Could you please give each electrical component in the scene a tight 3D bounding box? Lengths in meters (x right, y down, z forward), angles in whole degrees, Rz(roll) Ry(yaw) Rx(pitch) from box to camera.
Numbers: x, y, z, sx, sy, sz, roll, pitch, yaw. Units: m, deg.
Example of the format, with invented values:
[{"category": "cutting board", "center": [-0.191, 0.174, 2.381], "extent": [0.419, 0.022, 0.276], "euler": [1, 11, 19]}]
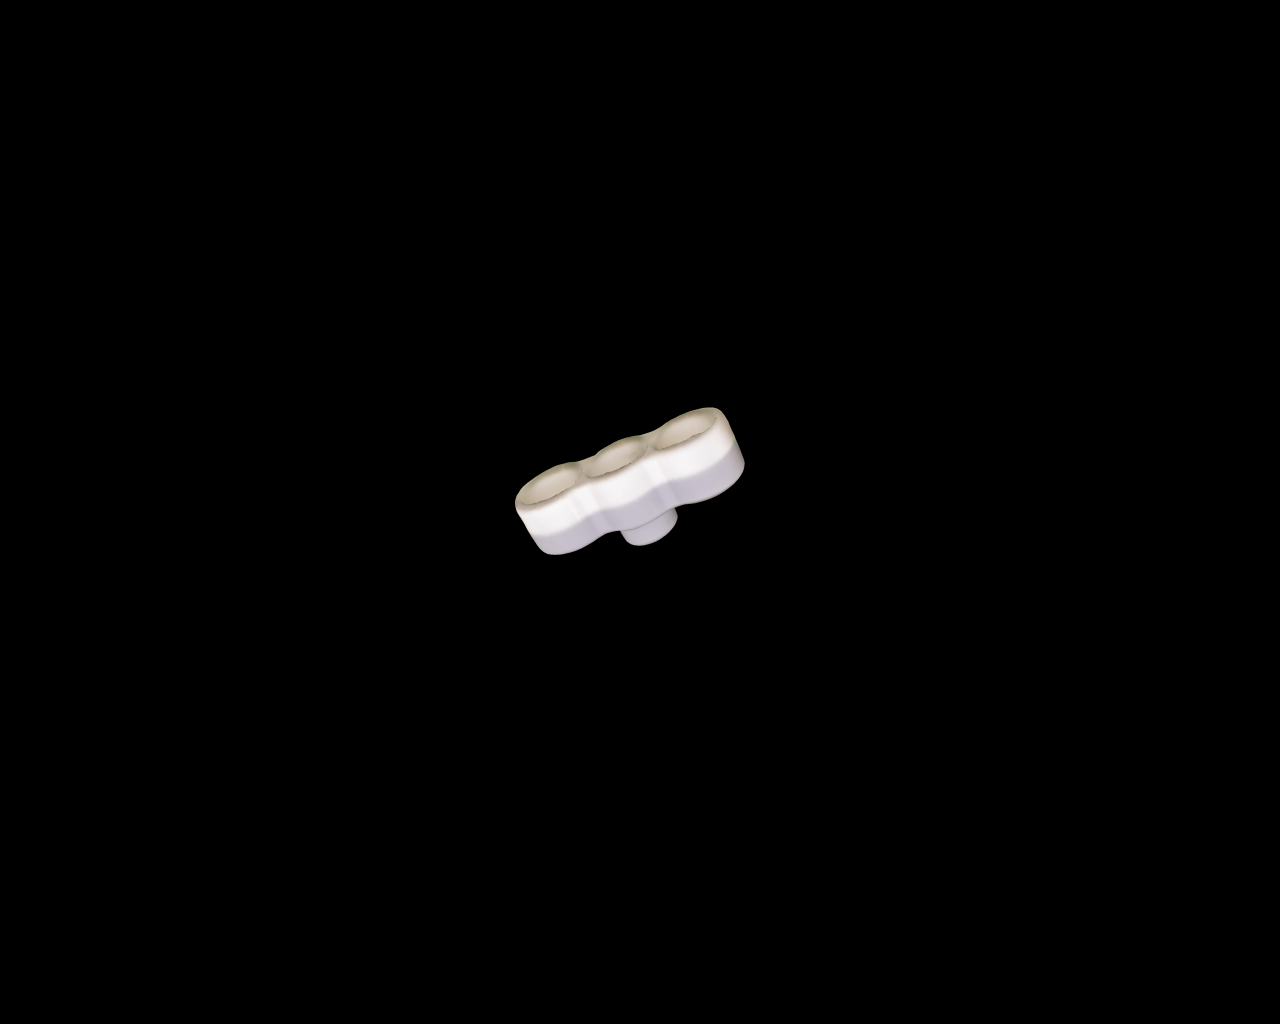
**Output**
[{"category": "electrical component", "center": [0.001, -0.003, 0.650], "extent": [0.138, 0.073, 0.052], "euler": [-21, 25, 10]}]
